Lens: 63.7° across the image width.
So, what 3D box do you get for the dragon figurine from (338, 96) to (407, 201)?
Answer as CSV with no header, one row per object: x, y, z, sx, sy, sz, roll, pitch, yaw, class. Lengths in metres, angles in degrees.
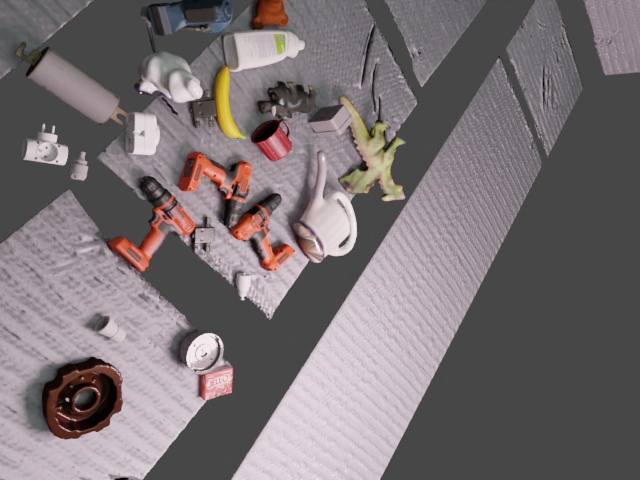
0.150,-0.262,1.692,0.406,0.123,0.244,32,82,-31,dragon figurine

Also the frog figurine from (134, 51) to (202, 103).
-0.335,-0.376,1.183,0.136,0.160,0.124,25,78,-42,frog figurine

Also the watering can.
0.005,-0.079,1.569,0.228,0.104,0.341,-44,124,-29,watering can
